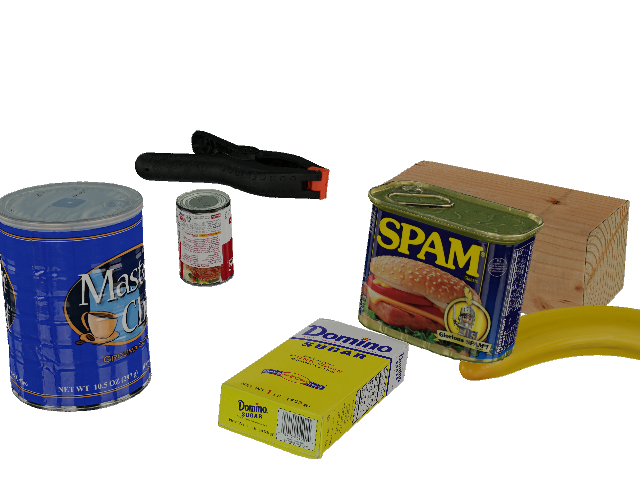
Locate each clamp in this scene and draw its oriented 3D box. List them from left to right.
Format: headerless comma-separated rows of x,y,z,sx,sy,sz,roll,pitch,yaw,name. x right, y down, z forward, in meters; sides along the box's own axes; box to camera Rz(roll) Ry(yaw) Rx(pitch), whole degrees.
-0.079,-0.065,0.970,0.172,0.039,0.120,13,28,28,clamp

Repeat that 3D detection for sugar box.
-0.001,0.119,0.901,0.093,0.048,0.176,15,23,23,sugar box

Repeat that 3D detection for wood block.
0.159,-0.002,0.962,0.206,0.090,0.090,15,30,34,wood block

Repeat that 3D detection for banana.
0.196,0.076,0.788,0.197,0.037,0.069,2,33,-5,banana

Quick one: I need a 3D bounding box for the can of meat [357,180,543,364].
0.074,0.018,0.638,0.102,0.084,0.057,18,23,30,can of meat

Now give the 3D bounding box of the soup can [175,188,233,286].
-0.142,-0.004,1.305,0.068,0.102,0.068,0,26,0,soup can

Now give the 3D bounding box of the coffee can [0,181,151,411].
-0.177,0.038,0.772,0.103,0.140,0.103,0,18,0,coffee can
